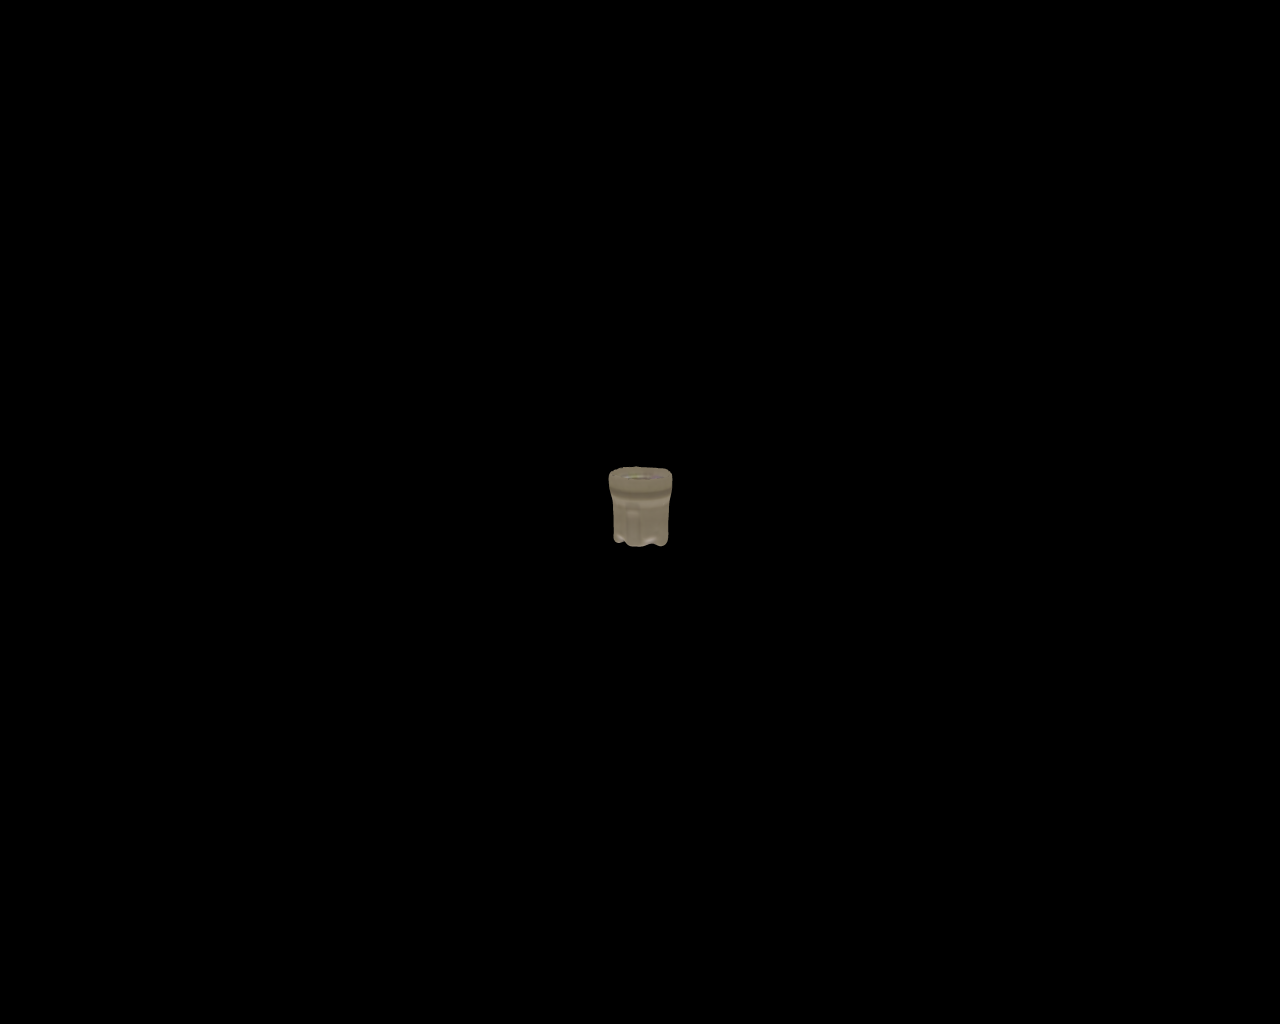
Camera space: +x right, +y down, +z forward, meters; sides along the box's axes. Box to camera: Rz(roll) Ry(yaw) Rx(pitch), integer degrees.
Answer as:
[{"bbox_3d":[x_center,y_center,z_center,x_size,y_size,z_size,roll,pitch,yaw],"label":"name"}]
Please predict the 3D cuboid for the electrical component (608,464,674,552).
[{"bbox_3d":[0.001,-0.003,0.650,0.040,0.046,0.040,0,15,0],"label":"electrical component"}]
